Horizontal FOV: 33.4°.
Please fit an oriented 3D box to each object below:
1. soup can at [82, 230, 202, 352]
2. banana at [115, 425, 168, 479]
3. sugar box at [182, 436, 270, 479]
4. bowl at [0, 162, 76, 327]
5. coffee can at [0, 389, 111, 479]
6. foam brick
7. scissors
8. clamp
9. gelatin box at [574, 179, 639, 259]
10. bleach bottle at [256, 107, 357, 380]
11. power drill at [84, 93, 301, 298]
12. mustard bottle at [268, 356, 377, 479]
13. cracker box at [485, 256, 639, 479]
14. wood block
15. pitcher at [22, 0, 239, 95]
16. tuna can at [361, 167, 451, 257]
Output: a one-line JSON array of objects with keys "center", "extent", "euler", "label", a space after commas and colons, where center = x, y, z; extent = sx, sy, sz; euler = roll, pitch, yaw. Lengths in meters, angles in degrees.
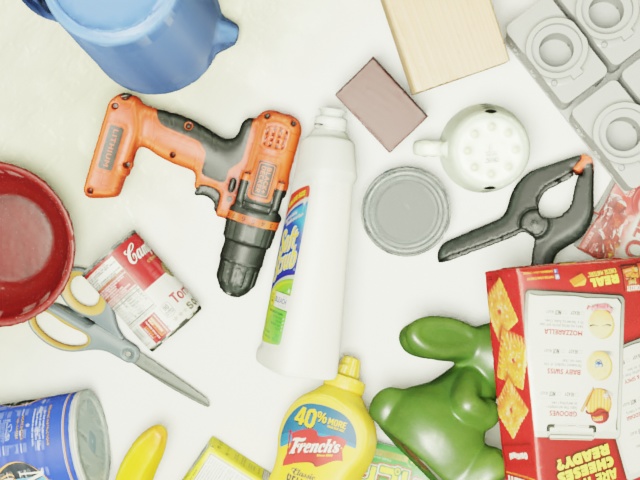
[{"center": [-0.173, 0.050, 1.037], "extent": [0.068, 0.068, 0.102], "euler": [-41, 94, 7], "label": "soup can"}, {"center": [-0.184, 0.273, 1.071], "extent": [0.070, 0.037, 0.198], "euler": [12, 100, 36], "label": "banana"}, {"center": [-0.061, 0.285, 1.071], "extent": [0.176, 0.048, 0.093], "euler": [34, 95, -4], "label": "sugar box"}, {"center": [-0.312, 0.002, 1.046], "extent": [0.162, 0.055, 0.162], "euler": [0, 97, 3], "label": "bowl"}, {"center": [-0.288, 0.208, 1.047], "extent": [0.140, 0.103, 0.103], "euler": [-10, 96, 5], "label": "coffee can"}, {"center": [0.059, -0.127, 1.008], "extent": [0.051, 0.053, 0.078], "euler": [-43, 93, 7], "label": "foam brick"}, {"center": [-0.192, 0.093, 1.070], "extent": [0.202, 0.016, 0.096], "euler": [18, 98, 1], "label": "scissors"}, {"center": [0.194, -0.014, 1.018], "extent": [0.120, 0.039, 0.171], "euler": [30, 89, 12], "label": "clamp"}, {"center": [0.297, -0.014, 1.018], "extent": [0.073, 0.030, 0.089], "euler": [29, 98, 0], "label": "gelatin box"}, {"center": [-0.007, 0.001, 1.015], "extent": [0.068, 0.103, 0.251], "euler": [7, 91, -18], "label": "bleach bottle"}, {"center": [-0.125, -0.052, 1.023], "extent": [0.187, 0.057, 0.184], "euler": [16, 93, -5], "label": "power drill"}, {"center": [0.003, 0.204, 1.022], "extent": [0.096, 0.058, 0.191], "euler": [11, 75, 30], "label": "mustard bottle"}, {"center": [0.242, 0.125, 0.952], "extent": [0.164, 0.072, 0.214], "euler": [-4, 88, -18], "label": "cracker box"}, {"center": [0.094, -0.244, 0.973], "extent": [0.091, 0.090, 0.206], "euler": [-19, 95, 5], "label": "wood block"}, {"center": [-0.169, -0.204, 0.916], "extent": [0.149, 0.243, 0.145], "euler": [-35, 91, 1], "label": "pitcher"}, {"center": [0.082, -0.028, 1.028], "extent": [0.086, 0.033, 0.086], "euler": [0, 97, 3], "label": "tuna can"}]
